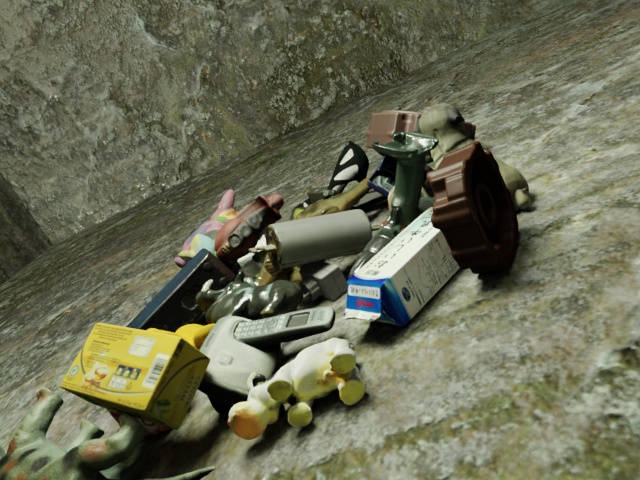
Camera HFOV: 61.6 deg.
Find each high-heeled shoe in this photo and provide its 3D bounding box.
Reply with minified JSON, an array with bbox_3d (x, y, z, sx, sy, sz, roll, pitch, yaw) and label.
[{"bbox_3d":[0.011,-0.137,1.272,0.249,0.145,0.086,-14,22,30],"label":"high-heeled shoe"}]

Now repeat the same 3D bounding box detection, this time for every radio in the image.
[{"bbox_3d":[-0.263,0.120,0.995,0.229,0.073,0.131,-49,16,-15],"label":"radio"}]

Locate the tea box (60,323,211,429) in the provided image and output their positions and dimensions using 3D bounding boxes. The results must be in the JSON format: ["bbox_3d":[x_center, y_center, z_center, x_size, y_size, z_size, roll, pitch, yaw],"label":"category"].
[{"bbox_3d":[-0.236,0.169,0.685,0.170,0.068,0.098,2,56,35],"label":"tea box"}]

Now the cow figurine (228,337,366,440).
[{"bbox_3d":[-0.031,0.173,0.649,0.167,0.068,0.098,-24,14,1],"label":"cow figurine"}]

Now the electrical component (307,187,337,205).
[{"bbox_3d":[0.003,-0.077,1.217,0.102,0.078,0.045,10,41,46],"label":"electrical component"}]

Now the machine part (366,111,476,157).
[{"bbox_3d":[0.219,-0.228,1.172,0.201,0.087,0.201,3,11,-19],"label":"machine part"}]

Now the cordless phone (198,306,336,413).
[{"bbox_3d":[-0.068,0.153,0.734,0.184,0.088,0.147,-17,21,17],"label":"cordless phone"}]

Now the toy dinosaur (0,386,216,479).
[{"bbox_3d":[-0.320,0.300,0.653,0.405,0.131,0.192,-5,41,39],"label":"toy dinosaur"}]

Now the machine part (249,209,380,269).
[{"bbox_3d":[-0.002,-0.003,0.909,0.243,0.079,0.079,-12,13,-21],"label":"machine part"}]

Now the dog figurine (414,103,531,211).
[{"bbox_3d":[0.249,-0.133,0.874,0.121,0.190,0.172,-40,24,-32],"label":"dog figurine"}]

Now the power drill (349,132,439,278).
[{"bbox_3d":[0.122,-0.053,0.833,0.086,0.207,0.232,14,31,38],"label":"power drill"}]

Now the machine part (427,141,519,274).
[{"bbox_3d":[0.211,-0.042,0.729,0.056,0.179,0.179,-17,22,38],"label":"machine part"}]

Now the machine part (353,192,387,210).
[{"bbox_3d":[0.109,-0.087,1.175,0.139,0.039,0.084,-16,18,35],"label":"machine part"}]

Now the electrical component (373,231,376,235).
[{"bbox_3d":[0.116,-0.002,0.972,0.063,0.021,0.094,-16,21,29],"label":"electrical component"}]

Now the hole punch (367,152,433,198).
[{"bbox_3d":[0.161,-0.123,1.077,0.092,0.142,0.116,-65,-8,7],"label":"hole punch"}]

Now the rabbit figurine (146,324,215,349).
[{"bbox_3d":[-0.224,0.175,0.846,0.162,0.121,0.173,-17,3,22],"label":"rabbit figurine"}]

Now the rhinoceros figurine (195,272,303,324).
[{"bbox_3d":[-0.121,0.101,0.874,0.190,0.073,0.112,-7,52,26],"label":"rhinoceros figurine"}]

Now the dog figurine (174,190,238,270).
[{"bbox_3d":[-0.219,-0.013,1.198,0.219,0.108,0.191,-60,17,-24],"label":"dog figurine"}]

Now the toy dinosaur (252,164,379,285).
[{"bbox_3d":[-0.010,-0.020,1.057,0.471,0.105,0.199,-36,20,-20],"label":"toy dinosaur"}]

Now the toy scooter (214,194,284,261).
[{"bbox_3d":[-0.128,-0.035,1.049,0.184,0.075,0.135,-47,8,-24],"label":"toy scooter"}]
